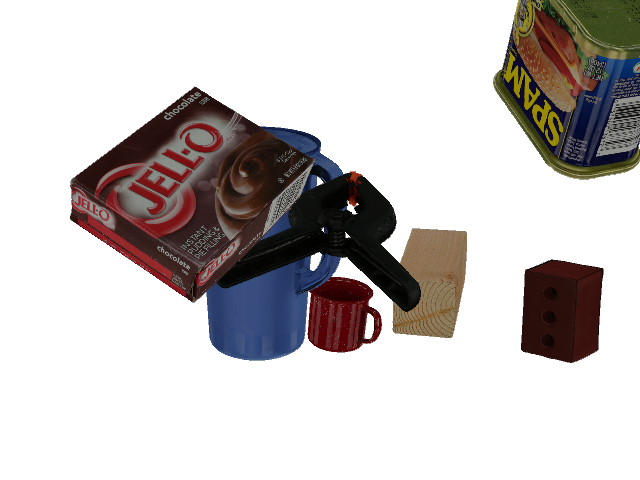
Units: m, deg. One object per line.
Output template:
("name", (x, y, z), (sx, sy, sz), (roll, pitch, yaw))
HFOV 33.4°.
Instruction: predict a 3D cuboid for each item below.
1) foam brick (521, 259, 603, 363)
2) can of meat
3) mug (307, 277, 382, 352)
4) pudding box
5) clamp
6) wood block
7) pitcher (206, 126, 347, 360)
("foam brick", (0.213, 0.062, 0.940), (0.053, 0.078, 0.051), (11, 19, 39))
("can of meat", (0.143, -0.099, 0.584), (0.057, 0.084, 0.102), (-10, 48, -15))
("mug", (0.035, 0.109, 1.508), (0.117, 0.081, 0.093), (17, 23, 28))
("pudding box", (-0.072, -0.029, 0.605), (0.090, 0.039, 0.113), (33, 47, 13))
("clamp", (0.022, -0.003, 0.907), (0.165, 0.036, 0.209), (11, 29, 15))
("wood block", (0.170, 0.061, 1.627), (0.091, 0.090, 0.206), (4, 23, 11))
("pitcher", (-0.059, 0.005, 1.158), (0.144, 0.243, 0.149), (-4, 20, -15))
